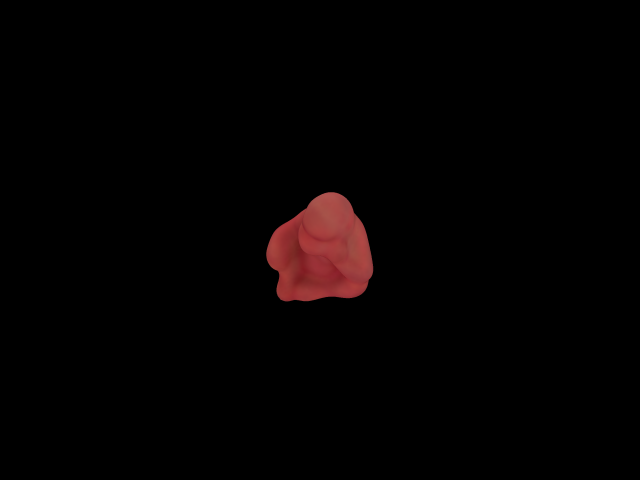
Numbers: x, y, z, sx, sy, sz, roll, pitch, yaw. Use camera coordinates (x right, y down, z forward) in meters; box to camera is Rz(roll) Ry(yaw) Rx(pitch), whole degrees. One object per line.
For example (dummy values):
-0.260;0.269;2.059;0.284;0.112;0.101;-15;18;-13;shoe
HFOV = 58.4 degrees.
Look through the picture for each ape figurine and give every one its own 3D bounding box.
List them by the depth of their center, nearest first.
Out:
0.004;0.001;0.400;0.077;0.092;0.076;33;62;21;ape figurine
